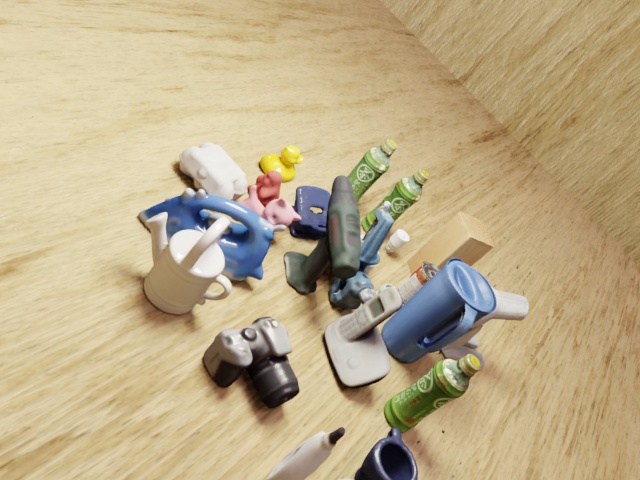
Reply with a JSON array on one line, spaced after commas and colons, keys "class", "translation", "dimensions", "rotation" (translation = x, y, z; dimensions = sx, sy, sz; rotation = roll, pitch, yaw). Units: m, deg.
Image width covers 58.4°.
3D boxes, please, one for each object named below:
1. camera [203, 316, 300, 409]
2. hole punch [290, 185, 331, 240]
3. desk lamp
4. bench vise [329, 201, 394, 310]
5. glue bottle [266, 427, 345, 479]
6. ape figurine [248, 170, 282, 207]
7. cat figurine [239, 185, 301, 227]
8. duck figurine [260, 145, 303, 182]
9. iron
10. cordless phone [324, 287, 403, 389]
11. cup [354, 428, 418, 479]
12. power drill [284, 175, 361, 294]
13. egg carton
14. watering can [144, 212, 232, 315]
[{"class": "camera", "translation": [-0.096, 0.207, 0.957], "dimensions": [0.144, 0.100, 0.136], "rotation": [-5, 56, -47]}, {"class": "hole punch", "translation": [-0.018, -0.063, 1.332], "dimensions": [0.109, 0.091, 0.101], "rotation": [6, 48, -41]}, {"class": "desk lamp", "translation": [0.362, 0.183, 1.331], "dimensions": [0.204, 0.213, 0.118], "rotation": [22, 39, -27]}, {"class": "bench vise", "translation": [0.104, 0.034, 1.233], "dimensions": [0.122, 0.219, 0.207], "rotation": [2, 51, -43]}, {"class": "glue bottle", "translation": [-0.014, 0.320, 0.853], "dimensions": [0.037, 0.173, 0.078], "rotation": [44, 35, 3]}, {"class": "ape figurine", "translation": [-0.117, -0.122, 1.298], "dimensions": [0.076, 0.092, 0.078], "rotation": [36, 35, -9]}, {"class": "cat figurine", "translation": [-0.110, -0.063, 1.218], "dimensions": [0.128, 0.117, 0.067], "rotation": [43, 35, 1]}, {"class": "duck figurine", "translation": [-0.089, -0.198, 1.412], "dimensions": [0.105, 0.086, 0.077], "rotation": [8, 47, -39]}, {"class": "iron", "translation": [-0.196, -0.031, 1.078], "dimensions": [0.259, 0.141, 0.118], "rotation": [27, 37, -21]}, {"class": "cordless phone", "translation": [0.100, 0.186, 1.097], "dimensions": [0.094, 0.184, 0.147], "rotation": [7, 47, -40]}, {"class": "cup", "translation": [0.103, 0.383, 0.968], "dimensions": [0.092, 0.094, 0.118], "rotation": [32, 36, -15]}, {"class": "power drill", "translation": [0.011, 0.004, 1.185], "dimensions": [0.076, 0.208, 0.229], "rotation": [18, 41, -30]}, {"class": "egg carton", "translation": [-0.229, -0.143, 1.230], "dimensions": [0.150, 0.069, 0.107], "rotation": [47, 35, 7]}, {"class": "watering can", "translation": [-0.216, 0.028, 0.950], "dimensions": [0.173, 0.193, 0.101], "rotation": [27, 37, -20]}]
